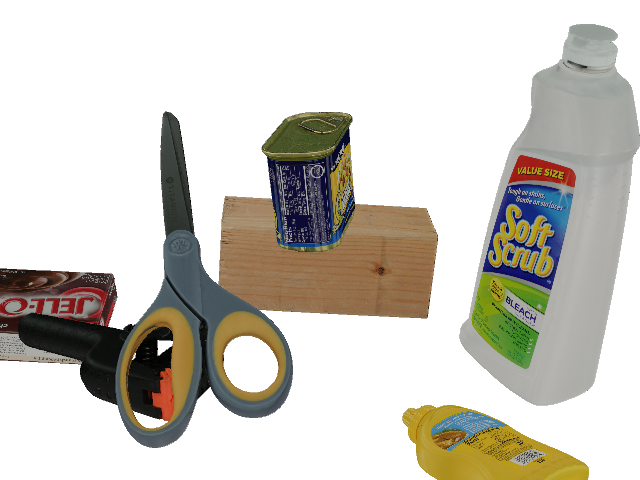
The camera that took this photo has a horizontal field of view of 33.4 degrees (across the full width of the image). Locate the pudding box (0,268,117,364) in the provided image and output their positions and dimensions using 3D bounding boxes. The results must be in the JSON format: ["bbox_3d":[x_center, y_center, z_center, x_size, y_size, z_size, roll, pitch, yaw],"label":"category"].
[{"bbox_3d":[-0.241,0.065,0.924,0.113,0.039,0.090,1,32,1],"label":"pudding box"}]

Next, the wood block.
[{"bbox_3d":[0.004,0.016,1.060,0.206,0.091,0.090,4,20,-4],"label":"wood block"}]

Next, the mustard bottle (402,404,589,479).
[{"bbox_3d":[0.146,0.199,0.994,0.096,0.058,0.192,-16,25,-35],"label":"mustard bottle"}]

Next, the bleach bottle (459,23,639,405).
[{"bbox_3d":[0.150,-0.019,0.692,0.068,0.251,0.103,-15,36,-26],"label":"bleach bottle"}]

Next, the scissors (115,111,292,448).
[{"bbox_3d":[-0.054,0.014,0.557,0.096,0.201,0.016,5,-33,5],"label":"scissors"}]

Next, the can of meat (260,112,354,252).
[{"bbox_3d":[-0.006,-0.048,0.851,0.057,0.084,0.102,0,24,14],"label":"can of meat"}]

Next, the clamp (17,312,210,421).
[{"bbox_3d":[-0.113,0.074,0.747,0.164,0.036,0.210,-9,14,-23],"label":"clamp"}]
